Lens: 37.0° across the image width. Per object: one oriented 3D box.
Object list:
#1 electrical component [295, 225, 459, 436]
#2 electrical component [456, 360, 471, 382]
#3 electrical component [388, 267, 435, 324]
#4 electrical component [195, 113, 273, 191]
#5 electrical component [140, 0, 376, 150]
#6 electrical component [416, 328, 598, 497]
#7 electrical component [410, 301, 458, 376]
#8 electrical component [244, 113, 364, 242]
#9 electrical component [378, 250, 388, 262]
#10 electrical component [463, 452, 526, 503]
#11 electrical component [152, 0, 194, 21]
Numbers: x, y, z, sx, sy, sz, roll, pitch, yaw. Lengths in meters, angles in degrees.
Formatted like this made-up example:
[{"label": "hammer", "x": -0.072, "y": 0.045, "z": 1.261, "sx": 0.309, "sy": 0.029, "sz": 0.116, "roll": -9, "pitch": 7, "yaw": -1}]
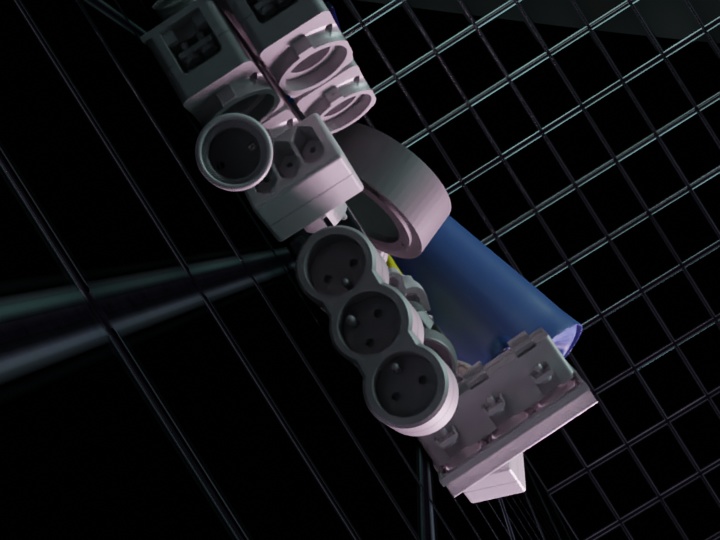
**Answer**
[{"label": "electrical component", "x": 0.014, "y": 0.041, "z": 0.675, "sx": 0.138, "sy": 0.052, "sz": 0.073, "roll": 59, "pitch": 4, "yaw": 21}, {"label": "electrical component", "x": 0.088, "y": 0.117, "z": 0.988, "sx": 0.078, "sy": 0.058, "sz": 0.057, "roll": 61, "pitch": 2, "yaw": 33}, {"label": "electrical component", "x": 0.026, "y": 0.034, "z": 0.827, "sx": 0.057, "sy": 0.058, "sz": 0.078, "roll": -113, "pitch": -174, "yaw": -77}, {"label": "electrical component", "x": -0.067, "y": -0.062, "z": 0.576, "sx": 0.040, "sy": 0.040, "sz": 0.046, "roll": 57, "pitch": -3, "yaw": -5}, {"label": "electrical component", "x": -0.058, "y": -0.129, "z": 0.729, "sx": 0.060, "sy": 0.105, "sz": 0.186, "roll": 59, "pitch": 4, "yaw": 13}, {"label": "electrical component", "x": 0.100, "y": 0.099, "z": 0.777, "sx": 0.063, "sy": 0.121, "sz": 0.078, "roll": 55, "pitch": 4, "yaw": -3}, {"label": "electrical component", "x": 0.036, "y": 0.061, "z": 0.762, "sx": 0.078, "sy": 0.058, "sz": 0.057, "roll": 52, "pitch": 4, "yaw": -20}, {"label": "electrical component", "x": -0.033, "y": -0.050, "z": 0.703, "sx": 0.076, "sy": 0.066, "sz": 0.047, "roll": 53, "pitch": 6, "yaw": -50}, {"label": "electrical component", "x": -0.002, "y": -0.020, "z": 0.957, "sx": 0.055, "sy": 0.055, "sz": 0.047, "roll": 59, "pitch": 0, "yaw": 16}, {"label": "electrical component", "x": 0.094, "y": 0.127, "z": 0.853, "sx": 0.075, "sy": 0.047, "sz": 0.083, "roll": 55, "pitch": 27, "yaw": -40}, {"label": "electrical component", "x": -0.119, "y": -0.177, "z": 0.792, "sx": 0.081, "sy": 0.043, "sz": 0.043, "roll": 55, "pitch": 4, "yaw": -33}]
